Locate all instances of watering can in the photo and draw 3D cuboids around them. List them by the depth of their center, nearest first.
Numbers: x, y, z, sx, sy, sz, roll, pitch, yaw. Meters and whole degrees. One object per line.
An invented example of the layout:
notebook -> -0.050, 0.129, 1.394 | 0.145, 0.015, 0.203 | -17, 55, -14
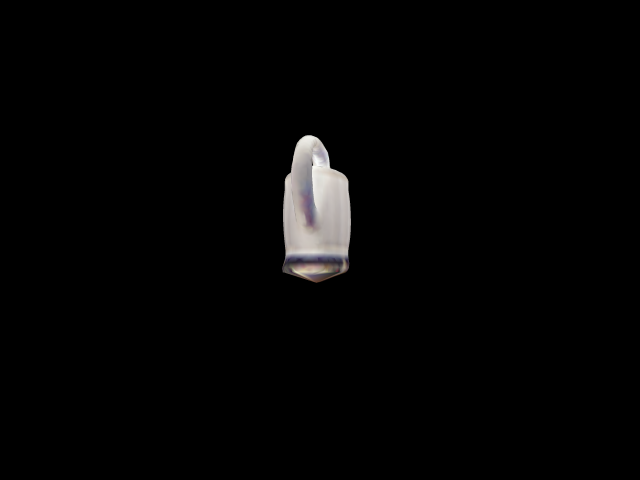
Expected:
watering can -> 0.003, -0.043, 0.850 | 0.104, 0.226, 0.346 | -1, -5, 9
